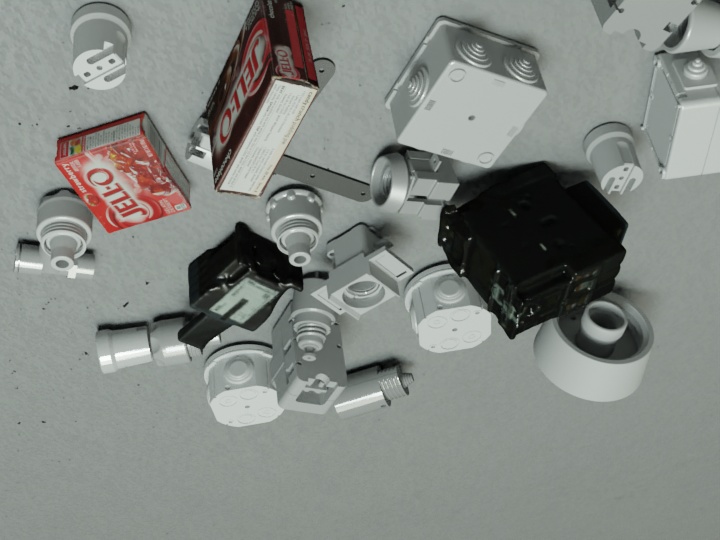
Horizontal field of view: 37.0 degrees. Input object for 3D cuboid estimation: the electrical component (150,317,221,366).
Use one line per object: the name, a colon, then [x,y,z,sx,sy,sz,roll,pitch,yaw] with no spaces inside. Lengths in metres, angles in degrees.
electrical component: [-0.159,0.064,0.987,0.062,0.043,0.043,-9,141,-2]

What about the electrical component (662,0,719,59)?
electrical component: [0.250,-0.175,0.772,0.055,0.045,0.045,3,140,-15]

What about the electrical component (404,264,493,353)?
electrical component: [0.083,0.035,0.993,0.080,0.051,0.080,-6,141,-5]

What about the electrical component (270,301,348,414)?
electrical component: [-0.050,0.083,0.995,0.050,0.089,0.055,11,137,-24]

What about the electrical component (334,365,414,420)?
electrical component: [0.015,0.120,1.090,0.081,0.043,0.043,-18,140,10]

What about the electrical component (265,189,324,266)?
electrical component: [-0.051,-0.032,0.875,0.048,0.062,0.048,-5,141,-4]

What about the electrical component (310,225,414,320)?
electrical component: [0.000,0.000,0.923,0.081,0.063,0.042,-30,135,23]

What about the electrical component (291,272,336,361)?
electrical component: [-0.042,0.043,0.962,0.040,0.078,0.040,3,151,2]

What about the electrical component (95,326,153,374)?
electrical component: [-0.217,0.072,0.989,0.046,0.040,0.040,-10,141,-7]

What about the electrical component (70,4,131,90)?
electrical component: [-0.174,-0.149,0.721,0.040,0.046,0.040,-6,141,-5]

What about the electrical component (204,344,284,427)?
electrical component: [-0.111,0.112,1.050,0.080,0.051,0.080,-5,141,-4]

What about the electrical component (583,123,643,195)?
electrical component: [0.205,-0.089,0.868,0.040,0.046,0.040,-6,141,-4]

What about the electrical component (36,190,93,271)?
electrical component: [-0.232,-0.028,0.844,0.043,0.062,0.043,-6,141,-4]

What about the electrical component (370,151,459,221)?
electrical component: [0.041,-0.069,0.863,0.055,0.048,0.066,2,140,-25]

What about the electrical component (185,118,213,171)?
electrical component: [-0.104,-0.091,0.812,0.046,0.040,0.040,19,133,-24]

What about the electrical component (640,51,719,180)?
electrical component: [0.259,-0.125,0.822,0.061,0.061,0.096,-8,141,-2]

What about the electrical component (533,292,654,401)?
electrical component: [0.224,0.063,1.014,0.108,0.108,0.060,0,134,-11]

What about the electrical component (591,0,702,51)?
electrical component: [0.200,-0.203,0.720,0.050,0.055,0.089,15,135,-27]

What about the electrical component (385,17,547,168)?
electrical component: [0.078,-0.127,0.795,0.100,0.048,0.099,13,136,-25]
